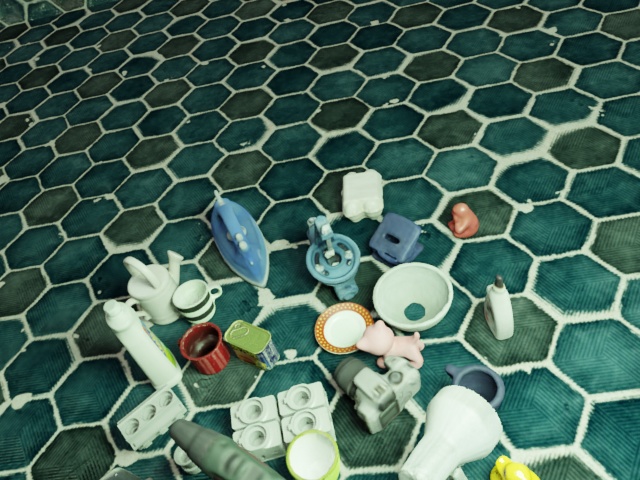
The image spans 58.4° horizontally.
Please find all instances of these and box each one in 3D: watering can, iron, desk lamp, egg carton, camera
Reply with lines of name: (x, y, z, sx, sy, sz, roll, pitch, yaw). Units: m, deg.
watering can: (-0.389, 0.099, 1.333, 0.100, 0.194, 0.173, 5, 51, 20)
iron: (-0.201, -0.010, 1.411, 0.119, 0.142, 0.257, -27, 48, -9)
desk lamp: (0.196, 0.363, 0.918, 0.117, 0.214, 0.203, 26, 61, 33)
egg carton: (0.108, -0.116, 1.465, 0.107, 0.069, 0.150, -8, 48, 9)
camera: (0.101, 0.271, 1.104, 0.143, 0.101, 0.136, -40, 51, -19)

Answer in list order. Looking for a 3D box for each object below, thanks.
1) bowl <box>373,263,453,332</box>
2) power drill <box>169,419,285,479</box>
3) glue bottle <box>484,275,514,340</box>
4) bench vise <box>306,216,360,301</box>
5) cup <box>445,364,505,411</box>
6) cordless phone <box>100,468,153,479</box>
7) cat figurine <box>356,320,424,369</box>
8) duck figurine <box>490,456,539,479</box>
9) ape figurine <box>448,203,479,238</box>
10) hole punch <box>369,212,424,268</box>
bowl: (0.199, 0.133, 1.216, 0.167, 0.075, 0.167, -8, 48, 9)
power drill: (-0.140, 0.405, 0.981, 0.228, 0.209, 0.076, 18, 57, 29)
glue bottle: (0.347, 0.121, 1.116, 0.037, 0.173, 0.078, -19, 47, -1)
bench vise: (0.003, 0.012, 1.280, 0.122, 0.220, 0.206, -38, 50, -17)
cup: (0.278, 0.282, 1.048, 0.092, 0.095, 0.117, -42, 51, -20)
cordless phone: (-0.369, 0.468, 1.006, 0.148, 0.185, 0.093, -39, 50, -18)
cat figurine: (0.140, 0.203, 1.141, 0.127, 0.118, 0.067, -4, 49, 12)
duck figurine: (0.326, 0.399, 0.936, 0.077, 0.086, 0.104, -34, 49, -14)
ape figurine: (0.329, -0.051, 1.330, 0.076, 0.092, 0.078, 11, 53, 24)
hole punch: (0.176, 0.005, 1.325, 0.108, 0.091, 0.101, 29, 62, 34)
